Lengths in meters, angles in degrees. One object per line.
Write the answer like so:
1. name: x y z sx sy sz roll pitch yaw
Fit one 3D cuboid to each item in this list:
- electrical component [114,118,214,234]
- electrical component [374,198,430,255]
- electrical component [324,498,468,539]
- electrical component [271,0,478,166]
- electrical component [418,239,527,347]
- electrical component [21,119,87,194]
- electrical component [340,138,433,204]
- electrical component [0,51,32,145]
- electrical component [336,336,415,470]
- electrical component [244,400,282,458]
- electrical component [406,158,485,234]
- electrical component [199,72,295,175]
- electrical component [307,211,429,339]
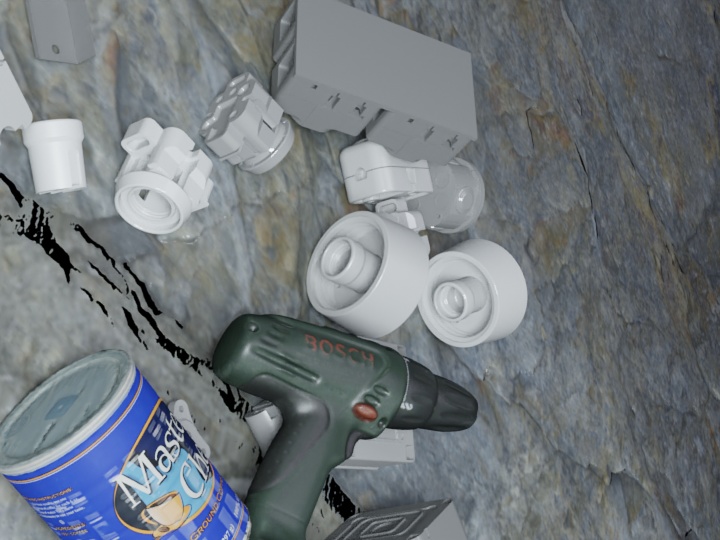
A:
1. electrical component: -0.148 -0.064 0.796 0.078 0.058 0.057 48 39 -34
2. electrical component: 0.028 -0.028 1.035 0.057 0.058 0.078 -12 88 -59
3. electrical component: 0.028 0.237 0.886 0.078 0.113 0.057 -28 99 -55
4. electrical component: 0.012 -0.174 1.002 0.186 0.060 0.105 16 55 -24
5. electrical component: 0.107 0.026 1.088 0.060 0.108 0.108 -17 92 -50
6. electrical component: -0.207 -0.077 0.732 0.040 0.040 0.046 -10 92 -56
7. electrical component: 0.026 -0.100 1.061 0.095 0.054 0.059 -5 82 -56
8. electrical component: -0.251 -0.116 0.653 0.050 0.056 0.089 -57 145 -38
9. electrical component: -0.006 0.115 0.932 0.109 0.056 0.108 16 65 -52
10. electrical component: -0.066 0.128 0.857 0.040 0.040 0.046 -39 104 -54
11. electrical component: 0.085 -0.079 1.117 0.051 0.080 0.080 3 75 -49
12. electrical component: -0.092 -0.117 0.896 0.057 0.058 0.078 44 45 -34
13. electrical component: 0.000 0.000 0.943 0.060 0.108 0.108 28 56 -40
